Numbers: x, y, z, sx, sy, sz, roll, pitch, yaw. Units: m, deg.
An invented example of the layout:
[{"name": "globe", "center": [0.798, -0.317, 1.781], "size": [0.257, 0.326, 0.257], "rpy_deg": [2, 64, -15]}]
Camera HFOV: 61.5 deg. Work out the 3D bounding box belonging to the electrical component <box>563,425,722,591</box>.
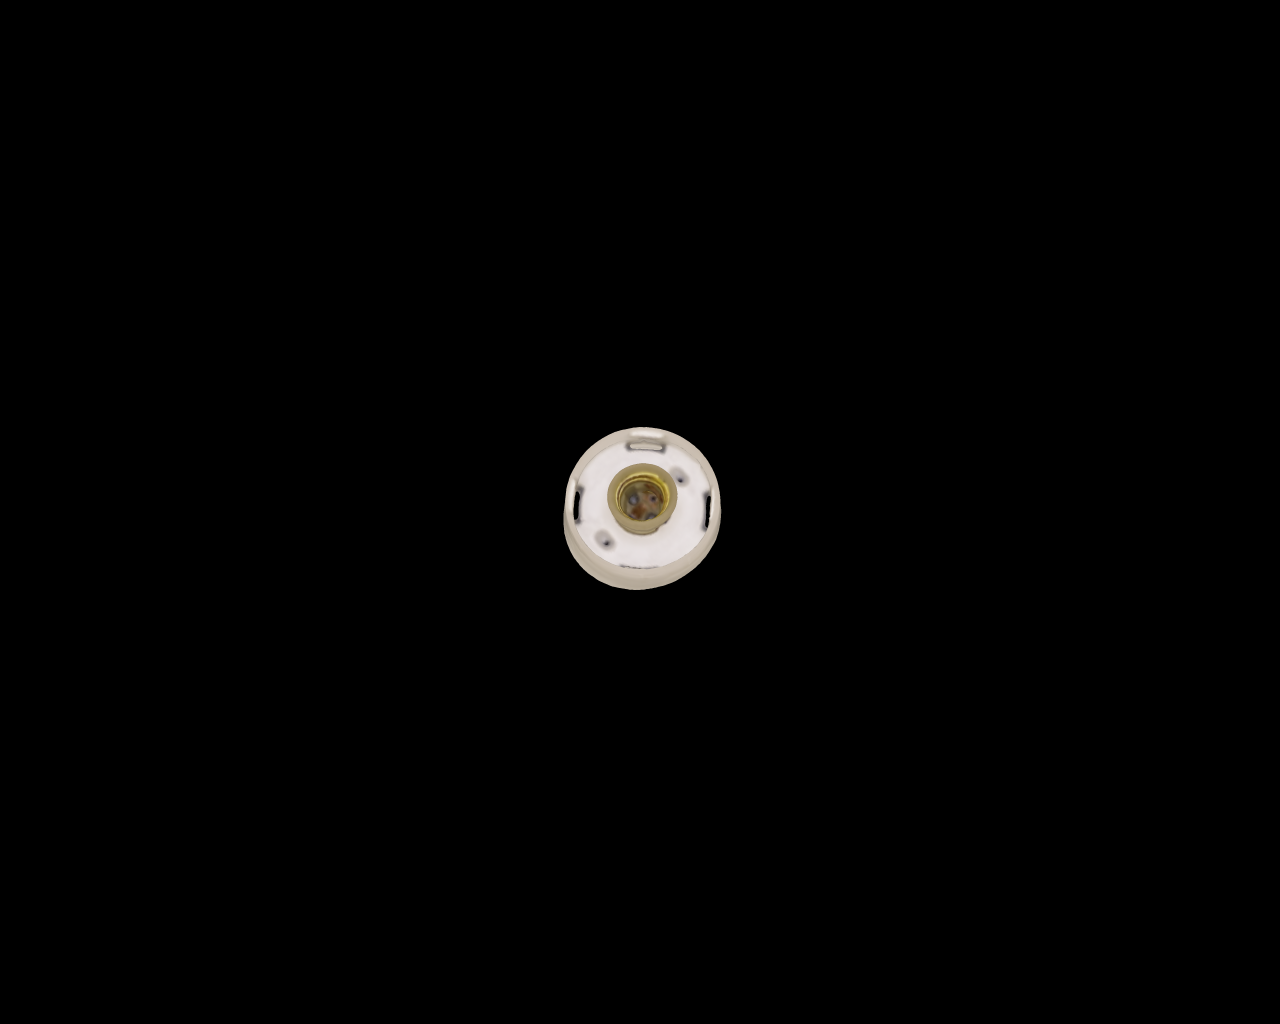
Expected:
[{"name": "electrical component", "center": [0.001, -0.003, 0.650], "size": [0.099, 0.099, 0.064], "rpy_deg": [0, -16, 0]}]
